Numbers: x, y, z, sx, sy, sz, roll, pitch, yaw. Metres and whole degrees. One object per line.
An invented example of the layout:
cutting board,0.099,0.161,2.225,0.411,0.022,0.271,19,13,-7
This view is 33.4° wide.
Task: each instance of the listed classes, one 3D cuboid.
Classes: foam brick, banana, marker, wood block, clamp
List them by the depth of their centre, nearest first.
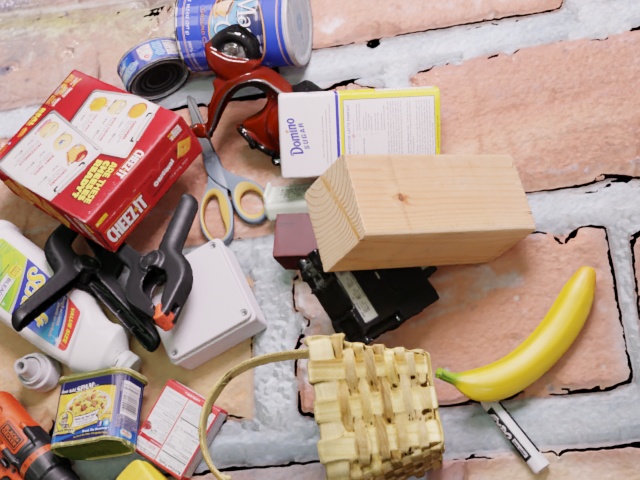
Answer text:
banana,0.213,0.107,1.082,0.197,0.069,0.037,-35,26,-9
wood block,0.102,-0.029,1.082,0.205,0.090,0.091,-2,66,-29
marker,0.189,0.185,1.087,0.020,0.020,0.121,-38,66,2
clamp,-0.172,0.022,1.175,0.120,0.039,0.171,-35,48,8
foam brick,-0.008,0.001,1.189,0.078,0.051,0.053,0,72,16
clamp,-0.277,0.040,1.218,0.036,0.164,0.210,-59,38,34

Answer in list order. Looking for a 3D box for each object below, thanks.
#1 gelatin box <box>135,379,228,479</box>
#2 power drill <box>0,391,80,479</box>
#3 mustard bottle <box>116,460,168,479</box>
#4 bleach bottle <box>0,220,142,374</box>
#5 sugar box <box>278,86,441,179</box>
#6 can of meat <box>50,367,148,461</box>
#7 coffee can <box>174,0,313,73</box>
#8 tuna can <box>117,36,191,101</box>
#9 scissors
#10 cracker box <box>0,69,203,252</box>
gelatin box,-0.156,0.210,1.178,0.073,0.030,0.089,27,84,22
power drill,-0.368,0.292,1.204,0.187,0.057,0.185,-46,63,-4
mustard bottle,-0.226,0.337,1.143,0.096,0.058,0.191,41,88,21
bleach bottle,-0.306,0.079,1.250,0.251,0.068,0.102,31,83,21
sugar box,0.043,-0.119,1.172,0.176,0.048,0.093,-2,102,0
can of meat,-0.245,0.194,1.179,0.102,0.057,0.084,-13,56,26
coffee can,-0.089,-0.254,1.267,0.140,0.102,0.103,-1,73,17
tuna can,-0.200,-0.206,1.295,0.086,0.086,0.034,-30,70,6
scissors,-0.109,-0.090,1.268,0.096,0.016,0.202,-9,71,12
cracker box,-0.265,-0.096,1.250,0.214,0.072,0.164,26,71,38
